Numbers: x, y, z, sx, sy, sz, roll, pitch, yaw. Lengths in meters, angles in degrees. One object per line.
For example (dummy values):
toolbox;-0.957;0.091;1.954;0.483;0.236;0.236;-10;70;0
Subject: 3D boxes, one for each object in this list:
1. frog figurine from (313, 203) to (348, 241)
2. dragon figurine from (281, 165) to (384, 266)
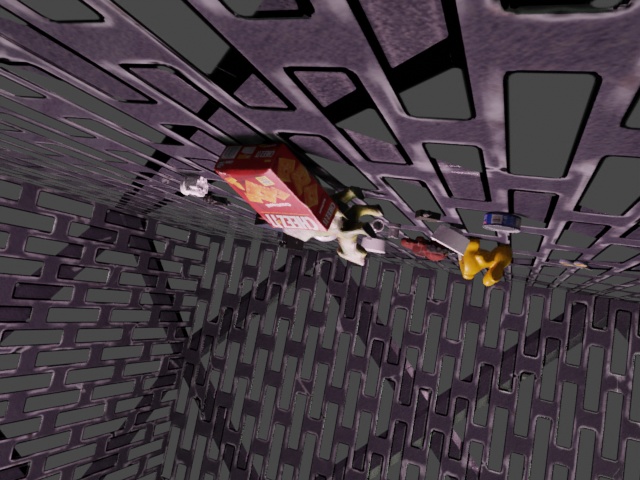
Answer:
frog figurine;0.004;-0.070;1.394;0.136;0.125;0.157;-26;151;17
dragon figurine;-0.003;-0.049;1.231;0.240;0.125;0.405;-23;136;38
